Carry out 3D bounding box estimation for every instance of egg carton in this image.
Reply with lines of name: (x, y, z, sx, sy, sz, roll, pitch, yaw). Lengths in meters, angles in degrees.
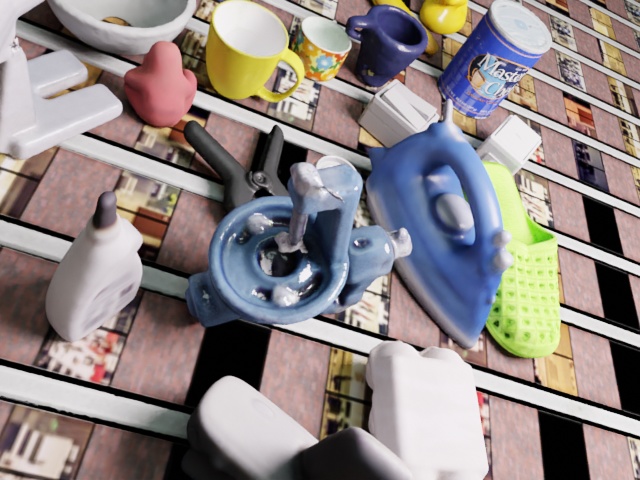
egg carton: (0.094, 0.169, 0.530, 0.107, 0.069, 0.150, 11, 55, -20)

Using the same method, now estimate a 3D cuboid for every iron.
iron: (0.152, -0.023, 0.639, 0.119, 0.141, 0.258, -7, 62, -29)

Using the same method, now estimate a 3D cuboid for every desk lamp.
desk lamp: (-0.271, -0.173, 0.483, 0.118, 0.213, 0.204, 44, 51, 6)

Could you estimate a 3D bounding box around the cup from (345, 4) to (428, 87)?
cup: (0.077, -0.261, 0.789, 0.118, 0.095, 0.091, 2, 58, -25)

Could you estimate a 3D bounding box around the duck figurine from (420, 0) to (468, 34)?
duck figurine: (0.224, -0.405, 0.962, 0.077, 0.086, 0.105, 46, 51, 8)

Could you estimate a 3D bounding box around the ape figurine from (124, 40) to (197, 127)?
ape figurine: (-0.168, -0.173, 0.612, 0.078, 0.092, 0.076, 9, 56, -21)

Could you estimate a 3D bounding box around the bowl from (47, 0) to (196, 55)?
bowl: (-0.231, -0.267, 0.655, 0.168, 0.074, 0.167, 13, 54, -18)

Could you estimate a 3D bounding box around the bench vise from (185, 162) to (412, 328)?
bench vise: (-0.002, -0.008, 0.501, 0.208, 0.219, 0.121, -27, 73, -36)

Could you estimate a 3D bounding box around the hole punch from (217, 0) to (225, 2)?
hole punch: (-0.143, -0.388, 0.768, 0.109, 0.091, 0.101, 5, 57, -23)

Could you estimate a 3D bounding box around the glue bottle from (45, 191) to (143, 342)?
glue bottle: (-0.167, 0.016, 0.435, 0.037, 0.173, 0.078, 44, 51, 7)

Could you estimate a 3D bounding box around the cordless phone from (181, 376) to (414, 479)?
cordless phone: (-0.018, 0.146, 0.414, 0.147, 0.185, 0.094, 37, 50, 1)
